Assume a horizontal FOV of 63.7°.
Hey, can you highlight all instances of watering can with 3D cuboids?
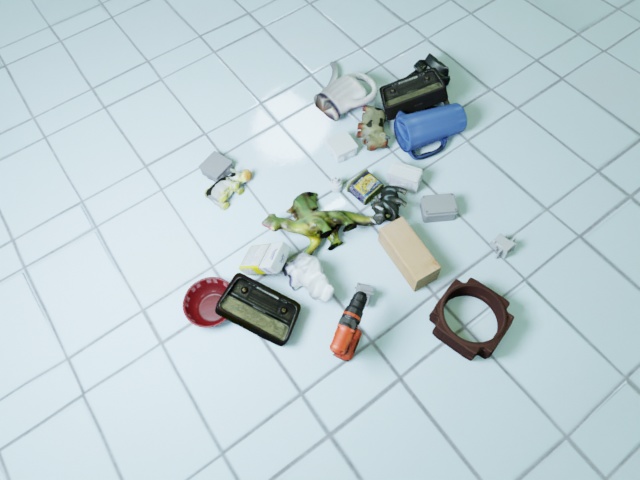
[{"bbox_3d":[0.071,-0.573,1.968,0.225,0.102,0.353,-37,45,-8],"label":"watering can"}]

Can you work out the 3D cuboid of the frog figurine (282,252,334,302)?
[{"bbox_3d":[-0.017,0.111,1.545,0.160,0.135,0.124,14,31,32],"label":"frog figurine"}]

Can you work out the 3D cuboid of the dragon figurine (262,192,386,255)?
[{"bbox_3d":[0.005,-0.085,1.692,0.413,0.119,0.247,-19,53,-26],"label":"dragon figurine"}]
